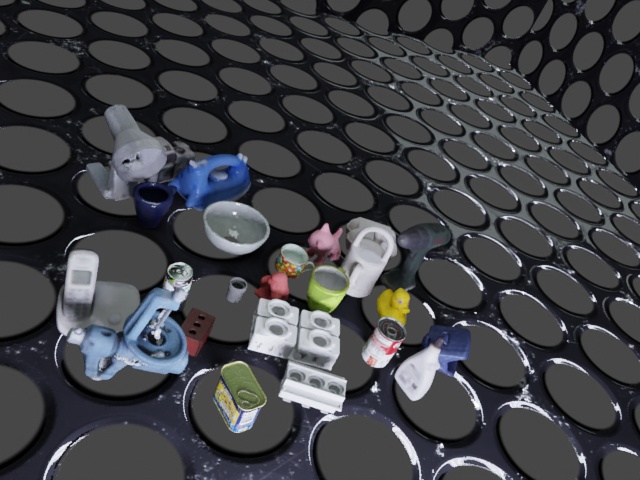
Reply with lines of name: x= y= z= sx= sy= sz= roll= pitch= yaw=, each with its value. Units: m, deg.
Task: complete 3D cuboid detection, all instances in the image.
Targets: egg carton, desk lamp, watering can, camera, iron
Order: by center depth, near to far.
desk lamp: x=-0.466 y=-0.197 z=1.361 sx=0.118 sy=0.213 sz=0.202 roll=-16 pitch=53 yaw=-42
watering can: x=0.117 y=0.038 z=1.423 sx=0.101 sy=0.194 sz=0.173 roll=17 pitch=37 yaw=-10
iron: x=-0.263 y=-0.173 z=1.508 sx=0.118 sy=0.141 sz=0.259 roll=42 pitch=40 yaw=22
camera: x=-0.426 y=-0.234 z=1.524 sx=0.136 sy=0.101 sz=0.143 roll=42 pitch=40 yaw=22
egg carton: x=0.142 y=-0.002 z=1.590 sx=0.150 sy=0.069 sz=0.107 roll=17 pitch=37 yaw=-11

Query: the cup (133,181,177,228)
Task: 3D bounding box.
cup: x=-0.392 y=-0.081 z=1.361 sx=0.091 sy=0.095 sz=0.118 roll=37 pitch=38 yaw=16

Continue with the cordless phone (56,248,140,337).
cordless phone: x=-0.405 y=0.096 z=1.061 sx=0.148 sy=0.185 sz=0.094 roll=3 pitch=42 yaw=-27

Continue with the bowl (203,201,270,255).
bowl: x=-0.211 y=-0.018 z=1.403 sx=0.168 sy=0.074 sz=0.167 roll=16 pitch=37 yaw=-12

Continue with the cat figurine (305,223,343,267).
cat figurine: x=0.013 y=0.005 z=1.467 sx=0.067 sy=0.117 sz=0.128 roll=42 pitch=40 yaw=22

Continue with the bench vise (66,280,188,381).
bench vise: x=-0.319 y=0.165 z=0.996 sx=0.208 sy=0.219 sz=0.121 roll=-7 pitch=47 yaw=-35

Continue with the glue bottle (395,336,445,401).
glue bottle: x=0.222 y=0.265 z=1.222 sx=0.037 sy=0.173 sz=0.078 roll=-8 pitch=47 yaw=-36

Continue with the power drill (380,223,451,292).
power drill: x=0.239 y=0.040 z=1.477 sx=0.230 sy=0.208 sz=0.075 roll=-21 pitch=55 yaw=-44

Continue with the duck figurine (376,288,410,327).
duck figurine: x=0.189 y=0.155 z=1.411 sx=0.078 sy=0.086 sz=0.104 roll=4 pitch=41 yaw=-26

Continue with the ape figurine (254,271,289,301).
ape figurine: x=-0.101 y=0.106 z=1.300 sx=0.076 sy=0.092 sz=0.077 roll=13 pitch=38 yaw=-16

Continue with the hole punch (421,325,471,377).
hole punch: x=0.294 y=0.251 z=1.349 sx=0.101 sy=0.091 sz=0.109 roll=25 pitch=36 yaw=1
